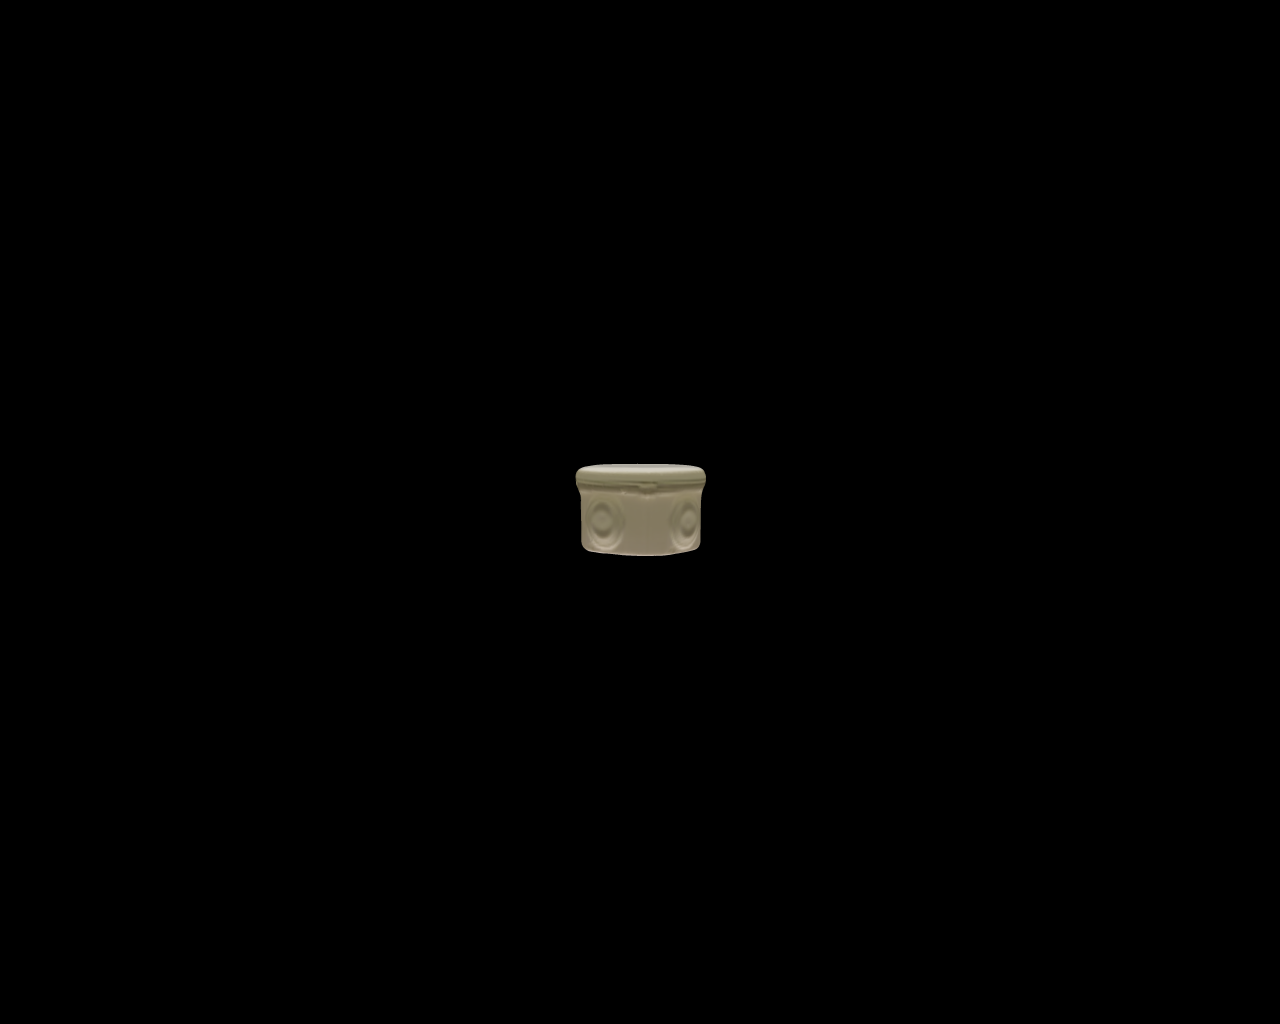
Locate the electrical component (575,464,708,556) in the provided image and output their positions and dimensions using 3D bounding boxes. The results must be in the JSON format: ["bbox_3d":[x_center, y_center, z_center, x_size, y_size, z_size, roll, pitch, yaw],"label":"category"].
[{"bbox_3d":[0.001,-0.003,0.650,0.080,0.051,0.080,0,5,0],"label":"electrical component"}]
